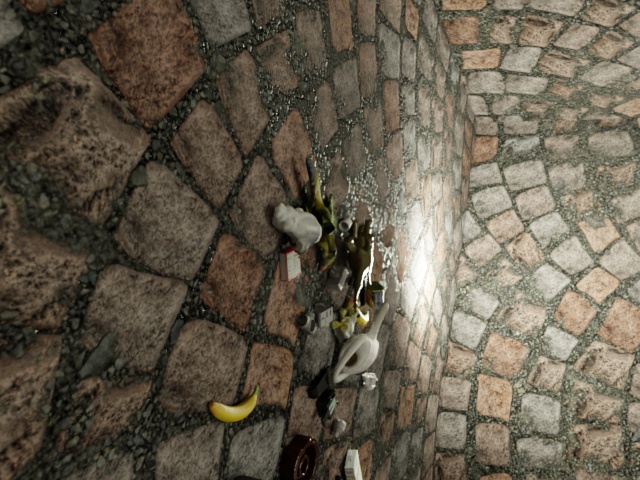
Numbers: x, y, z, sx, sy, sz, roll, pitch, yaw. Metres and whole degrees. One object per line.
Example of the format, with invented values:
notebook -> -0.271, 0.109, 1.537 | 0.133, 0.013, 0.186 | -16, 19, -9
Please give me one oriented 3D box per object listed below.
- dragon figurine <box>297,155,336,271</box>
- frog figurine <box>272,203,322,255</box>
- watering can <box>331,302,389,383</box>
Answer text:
dragon figurine -> 0.005, -0.084, 1.661 | 0.246, 0.122, 0.405 | -55, 144, -72
frog figurine -> -0.068, -0.052, 1.472 | 0.140, 0.122, 0.156 | -92, 162, -57
watering can -> 0.165, 0.385, 1.890 | 0.348, 0.105, 0.221 | -52, 155, -2
